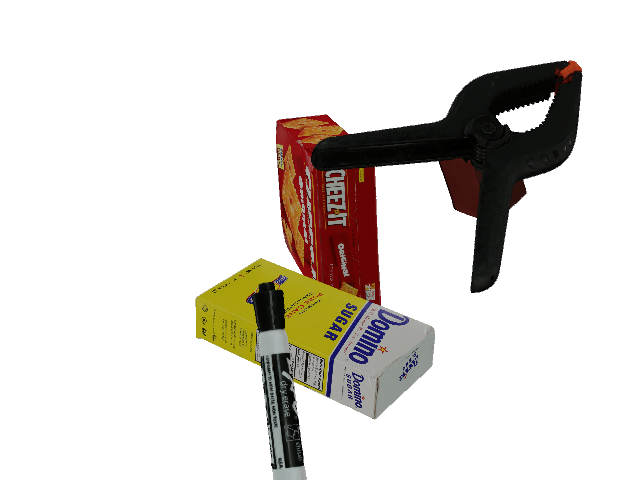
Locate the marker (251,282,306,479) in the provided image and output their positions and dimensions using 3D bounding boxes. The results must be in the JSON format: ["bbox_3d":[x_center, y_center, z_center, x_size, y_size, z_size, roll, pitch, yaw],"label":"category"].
[{"bbox_3d":[-0.024,0.084,0.609,0.020,0.121,0.020,-7,-10,-1],"label":"marker"}]

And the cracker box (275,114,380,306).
[{"bbox_3d":[0.005,-0.036,1.168,0.072,0.164,0.214,-7,20,-10],"label":"cracker box"}]

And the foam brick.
[{"bbox_3d":[0.149,-0.066,0.993,0.053,0.078,0.051,-40,37,-21],"label":"foam brick"}]

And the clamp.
[{"bbox_3d":[0.122,-0.060,0.760,0.209,0.165,0.036,-31,-30,-20],"label":"clamp"}]

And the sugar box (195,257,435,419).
[{"bbox_3d":[-0.005,0.074,0.860,0.176,0.048,0.093,18,31,29],"label":"sugar box"}]
